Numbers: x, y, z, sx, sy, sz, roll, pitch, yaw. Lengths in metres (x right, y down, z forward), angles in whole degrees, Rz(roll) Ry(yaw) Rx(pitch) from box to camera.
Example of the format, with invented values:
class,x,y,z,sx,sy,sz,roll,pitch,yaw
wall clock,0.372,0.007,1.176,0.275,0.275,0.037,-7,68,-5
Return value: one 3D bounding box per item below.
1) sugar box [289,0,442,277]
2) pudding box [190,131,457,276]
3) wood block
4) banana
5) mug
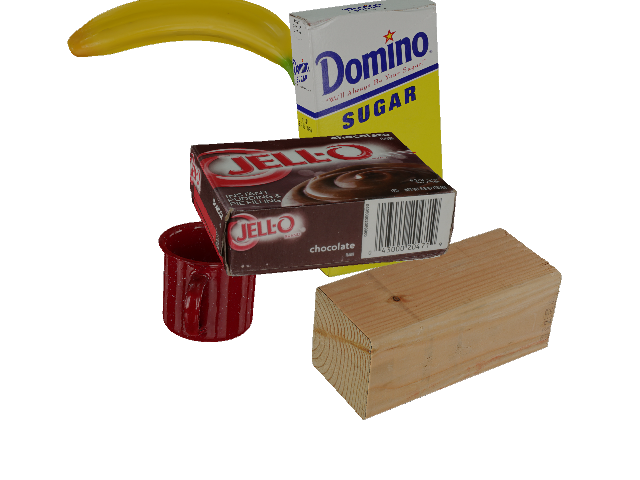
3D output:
class,x,y,z,sx,sy,sz,roll,pitch,yaw
sugar box,0.034,-0.070,0.725,0.093,0.176,0.048,-12,23,-18
pudding box,-0.002,-0.021,0.526,0.113,0.039,0.090,-4,26,-17
wood block,0.104,0.070,0.961,0.205,0.090,0.091,-16,38,-27
banana,-0.106,-0.173,0.882,0.198,0.069,0.037,6,-34,1
mug,-0.100,0.043,0.943,0.093,0.081,0.117,7,24,2
